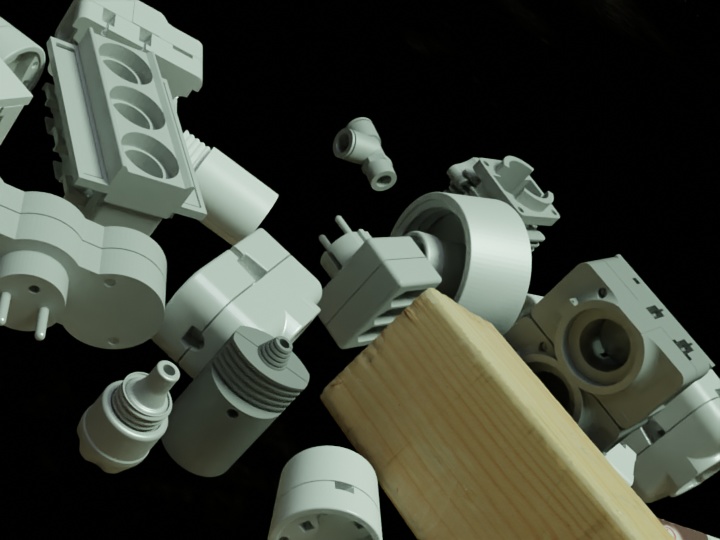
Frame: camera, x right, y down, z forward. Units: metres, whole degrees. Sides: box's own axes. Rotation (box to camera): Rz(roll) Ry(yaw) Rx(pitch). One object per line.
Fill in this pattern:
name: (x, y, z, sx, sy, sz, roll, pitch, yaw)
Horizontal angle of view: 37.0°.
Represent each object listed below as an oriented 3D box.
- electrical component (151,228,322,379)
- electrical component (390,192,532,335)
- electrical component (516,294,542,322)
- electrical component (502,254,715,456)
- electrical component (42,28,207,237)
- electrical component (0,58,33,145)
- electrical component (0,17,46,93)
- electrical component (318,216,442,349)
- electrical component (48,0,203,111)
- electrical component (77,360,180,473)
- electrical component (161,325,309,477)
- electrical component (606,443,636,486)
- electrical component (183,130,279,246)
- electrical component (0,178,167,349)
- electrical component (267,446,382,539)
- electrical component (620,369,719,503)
electrical component: (-0.064, 0.025, 0.597, 0.059, 0.053, 0.095, 43, 29, 2)
electrical component: (0.057, -0.001, 0.728, 0.060, 0.108, 0.108, 12, 41, -33)
electrical component: (0.135, 0.046, 0.809, 0.047, 0.055, 0.055, 15, 39, -33)
electrical component: (0.123, 0.074, 0.658, 0.062, 0.150, 0.089, -8, 56, -55)
electrical component: (-0.143, -0.074, 0.624, 0.079, 0.063, 0.121, 16, 39, -38)
electrical component: (-0.256, -0.115, 0.545, 0.150, 0.061, 0.089, 48, 30, 11)
electrical component: (-0.215, -0.119, 0.609, 0.047, 0.055, 0.055, 41, 29, 5)
electrical component: (0.000, 0.000, 0.695, 0.047, 0.065, 0.076, -5, 53, -53)
electrical component: (-0.154, -0.143, 0.716, 0.089, 0.050, 0.055, 25, 33, -27)
electrical component: (-0.103, 0.064, 0.491, 0.035, 0.061, 0.035, 30, 31, -21)
electrical component: (-0.059, 0.061, 0.528, 0.043, 0.081, 0.043, 30, 31, -21)
electrical component: (0.154, 0.126, 0.736, 0.064, 0.042, 0.081, 42, 30, -3)
electrical component: (-0.096, -0.054, 0.674, 0.081, 0.043, 0.043, 37, 30, -10)
electrical component: (-0.158, 0.004, 0.514, 0.138, 0.052, 0.073, 25, 33, -27)
electrical component: (-0.016, 0.120, 0.530, 0.055, 0.055, 0.047, 32, 27, -17)
electrical component: (0.230, 0.123, 0.776, 0.054, 0.095, 0.059, 0, 50, -50)
